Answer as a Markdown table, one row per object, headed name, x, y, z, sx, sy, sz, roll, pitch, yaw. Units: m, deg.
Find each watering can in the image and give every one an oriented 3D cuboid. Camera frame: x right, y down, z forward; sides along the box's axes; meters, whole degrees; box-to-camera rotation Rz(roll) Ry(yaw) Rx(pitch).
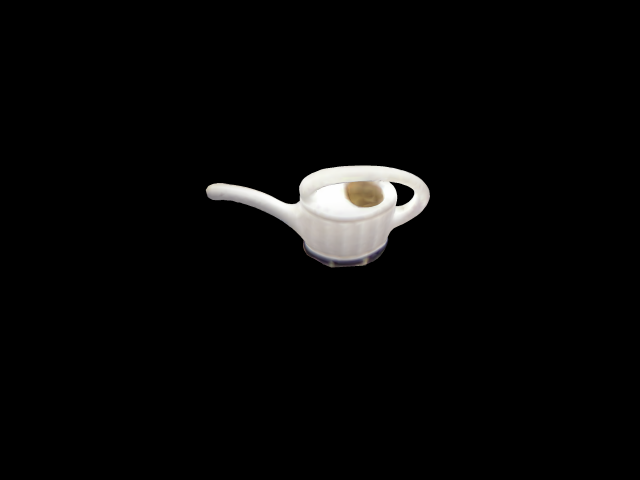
| name | x | y | z | sx | sy | sz | roll | pitch | yaw |
| --- | --- | --- | --- | --- | --- | --- | --- | --- | --- |
| watering can | 0.003 | -0.043 | 0.850 | 0.348 | 0.106 | 0.219 | -3 | -34 | -2 |
